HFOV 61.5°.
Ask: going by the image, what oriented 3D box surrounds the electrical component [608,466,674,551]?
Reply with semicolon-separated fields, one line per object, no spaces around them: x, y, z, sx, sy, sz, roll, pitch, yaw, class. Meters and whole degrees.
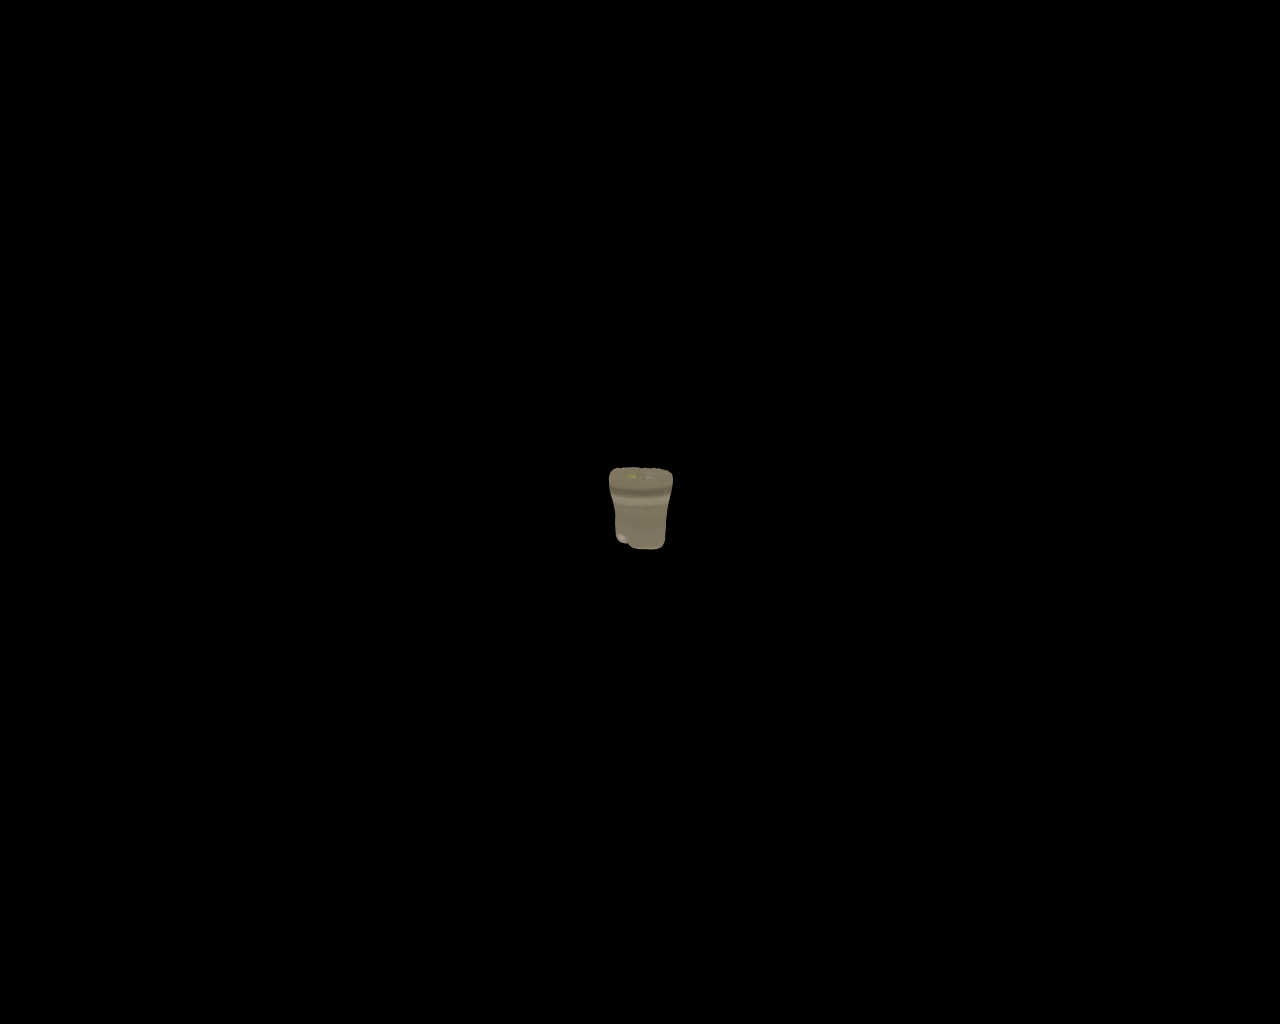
0.001;-0.003;0.650;0.040;0.046;0.040;0;11;0;electrical component
